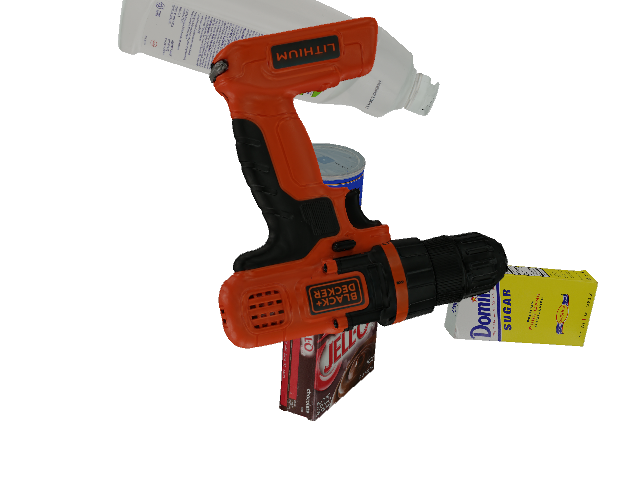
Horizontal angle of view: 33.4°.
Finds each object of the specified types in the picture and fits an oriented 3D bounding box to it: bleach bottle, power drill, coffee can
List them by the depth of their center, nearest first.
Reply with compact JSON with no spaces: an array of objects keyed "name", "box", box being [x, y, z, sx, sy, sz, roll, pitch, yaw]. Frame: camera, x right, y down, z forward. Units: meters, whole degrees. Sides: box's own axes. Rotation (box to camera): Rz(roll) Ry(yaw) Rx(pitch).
[{"name":"power drill","box":[0.016,-0.038,0.658,0.184,0.187,0.057,-12,0,-14]},{"name":"bleach bottle","box":[-0.030,-0.152,0.845,0.250,0.068,0.103,21,-30,-4]},{"name":"coffee can","box":[0.001,-0.039,1.349,0.103,0.140,0.103,2,27,-1]}]

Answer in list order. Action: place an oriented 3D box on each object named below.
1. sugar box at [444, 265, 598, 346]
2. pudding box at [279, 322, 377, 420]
[{"name":"sugar box","box":[0.251,0.080,1.339,0.176,0.093,0.048,3,19,-13]},{"name":"pudding box","box":[0.009,0.083,0.881,0.039,0.090,0.113,14,23,23]}]
